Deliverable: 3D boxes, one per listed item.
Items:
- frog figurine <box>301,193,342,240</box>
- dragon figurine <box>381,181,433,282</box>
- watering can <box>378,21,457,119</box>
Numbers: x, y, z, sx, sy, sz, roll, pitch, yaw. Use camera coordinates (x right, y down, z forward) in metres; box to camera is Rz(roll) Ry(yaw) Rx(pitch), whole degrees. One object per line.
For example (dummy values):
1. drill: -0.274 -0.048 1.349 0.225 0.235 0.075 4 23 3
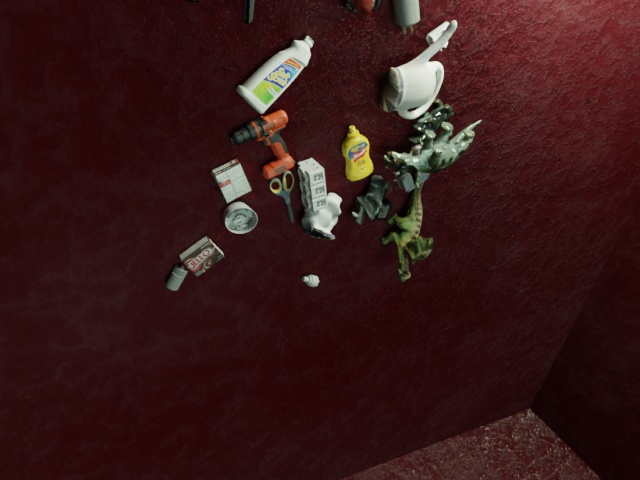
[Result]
1. frog figurine: 0.005 -0.090 1.779 0.136 0.122 0.161 20 72 -30
2. dragon figurine: 0.361 -0.025 1.939 0.122 0.247 0.403 4 119 -28
3. watering can: 0.307 -0.528 1.644 0.226 0.106 0.339 -17 142 -24
